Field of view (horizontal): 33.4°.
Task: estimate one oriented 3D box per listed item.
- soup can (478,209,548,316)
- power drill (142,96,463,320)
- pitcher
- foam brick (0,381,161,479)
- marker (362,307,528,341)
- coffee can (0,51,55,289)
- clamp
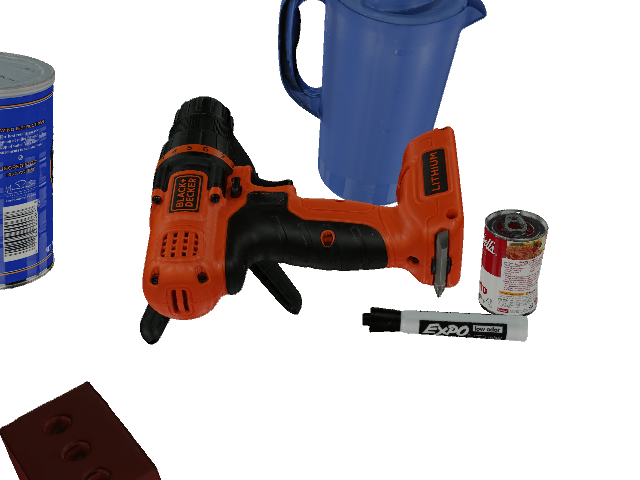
[{"bbox_3d":[0.212,0.026,1.178,0.068,0.102,0.068,0,30,0],"label":"soup can"},{"bbox_3d":[-0.010,-0.029,0.651,0.187,0.057,0.184,-3,44,3],"label":"power drill"},{"bbox_3d":[0.050,-0.154,1.042,0.144,0.243,0.149,-30,56,-31],"label":"pitcher"},{"bbox_3d":[-0.115,0.120,0.528,0.052,0.051,0.078,-28,42,-25],"label":"foam brick"},{"bbox_3d":[0.091,0.061,0.789,0.121,0.020,0.020,3,0,4],"label":"marker"},{"bbox_3d":[-0.234,-0.050,0.729,0.103,0.140,0.103,5,22,-2],"label":"coffee can"},{"bbox_3d":[-0.088,-0.015,0.970,0.164,0.210,0.036,-1,2,-35],"label":"clamp"}]
